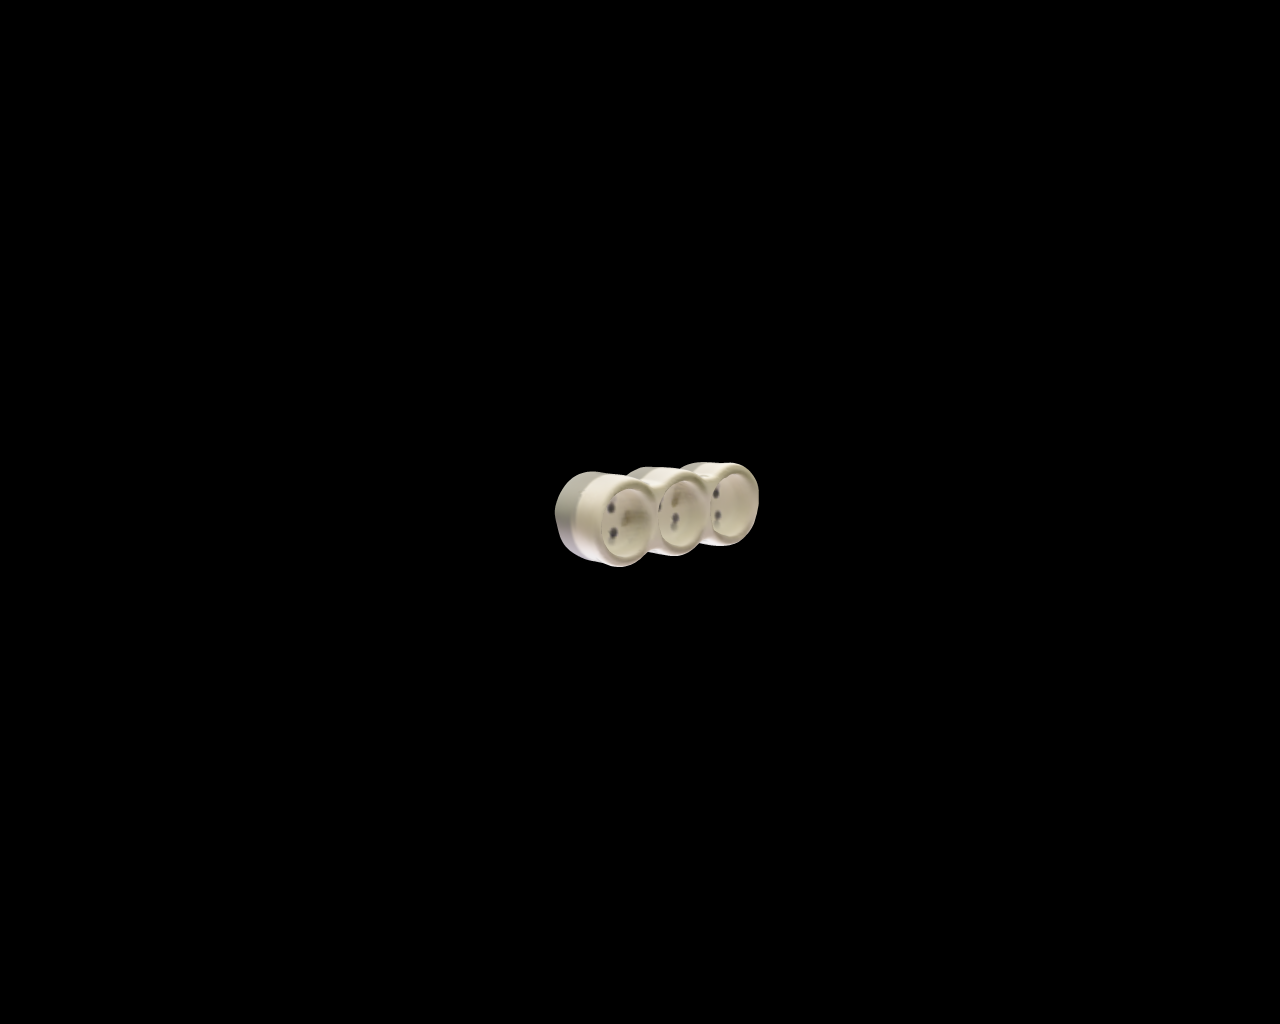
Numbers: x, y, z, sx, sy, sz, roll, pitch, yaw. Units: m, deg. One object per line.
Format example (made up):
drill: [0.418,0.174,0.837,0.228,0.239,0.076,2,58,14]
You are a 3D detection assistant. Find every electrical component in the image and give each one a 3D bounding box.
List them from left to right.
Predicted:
electrical component: [0.001,-0.003,0.650,0.138,0.052,0.074,-8,12,-43]
